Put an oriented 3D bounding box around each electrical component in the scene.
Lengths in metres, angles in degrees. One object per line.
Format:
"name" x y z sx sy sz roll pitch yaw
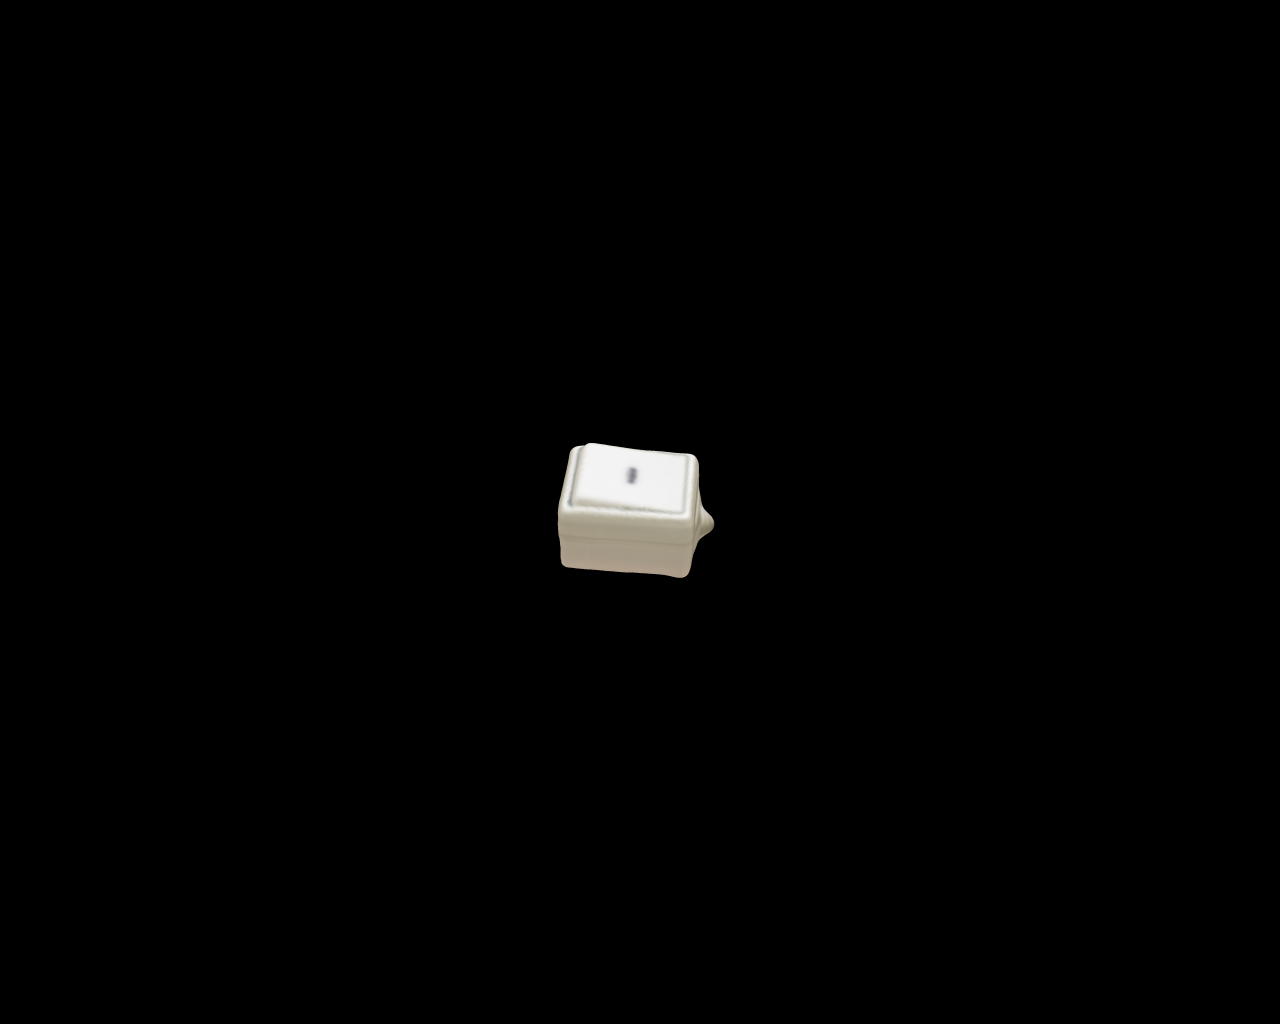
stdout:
"electrical component" 0.001 -0.003 0.650 0.096 0.062 0.061 4 -43 4
